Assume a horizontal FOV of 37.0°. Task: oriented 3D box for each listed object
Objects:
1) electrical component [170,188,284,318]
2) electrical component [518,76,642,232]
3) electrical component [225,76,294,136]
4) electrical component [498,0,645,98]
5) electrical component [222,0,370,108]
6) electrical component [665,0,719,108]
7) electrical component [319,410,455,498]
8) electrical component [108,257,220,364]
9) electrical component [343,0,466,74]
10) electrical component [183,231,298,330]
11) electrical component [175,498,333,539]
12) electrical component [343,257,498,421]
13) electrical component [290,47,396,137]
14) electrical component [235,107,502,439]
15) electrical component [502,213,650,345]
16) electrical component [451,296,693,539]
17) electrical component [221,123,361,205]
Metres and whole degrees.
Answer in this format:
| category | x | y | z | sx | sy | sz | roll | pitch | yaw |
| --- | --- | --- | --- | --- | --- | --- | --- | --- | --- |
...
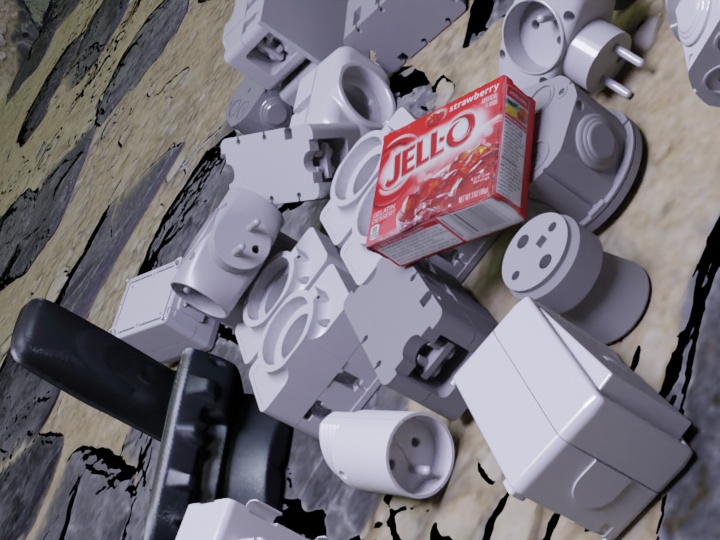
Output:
| category | x | y | z | sx | sy | sz | roll | pitch | yaw |
| --- | --- | --- | --- | --- | --- | --- | --- | --- | --- |
| electrical component | -0.081 | -0.015 | 0.694 | 0.077 | 0.044 | 0.079 | -61 | 12 | -20 |
| electrical component | 0.102 | -0.057 | 0.562 | 0.080 | 0.051 | 0.080 | -40 | 33 | 33 |
| electrical component | -0.077 | -0.145 | 0.945 | 0.080 | 0.051 | 0.080 | -40 | 33 | 33 |
| electrical component | 0.121 | -0.123 | 0.591 | 0.079 | 0.044 | 0.077 | 41 | 134 | 29 |
| electrical component | -0.049 | -0.220 | 0.914 | 0.060 | 0.105 | 0.186 | -37 | 35 | 37 |
| electrical component | 0.175 | -0.109 | 0.462 | 0.080 | 0.080 | 0.051 | -34 | 42 | 40 |
| electrical component | 0.008 | 0.096 | 0.574 | 0.081 | 0.043 | 0.043 | -9 | 56 | 56 |
| electrical component | -0.151 | 0.036 | 0.886 | 0.096 | 0.061 | 0.061 | -19 | 47 | 41 |
| electrical component | 0.034 | -0.204 | 0.819 | 0.089 | 0.050 | 0.055 | -35 | 37 | 38 |
| electrical component | -0.080 | 0.008 | 0.786 | 0.096 | 0.062 | 0.061 | -14 | 52 | 53 |
| electrical component | -0.033 | 0.157 | 0.498 | 0.079 | 0.121 | 0.063 | -22 | 41 | 49 |
| electrical component | 0.036 | 0.033 | 0.577 | 0.050 | 0.056 | 0.089 | -53 | 28 | 13 |
| electrical component | -0.013 | -0.117 | 0.808 | 0.059 | 0.054 | 0.095 | -32 | 38 | 42 |
| electrical component | 0.000 | 0.000 | 0.665 | 0.186 | 0.060 | 0.105 | -53 | 28 | 13 |
| electrical component | 0.100 | 0.004 | 0.500 | 0.045 | 0.055 | 0.045 | -40 | 33 | 33 |
| electrical component | 0.088 | 0.056 | 0.461 | 0.061 | 0.062 | 0.096 | -51 | 28 | 15 |
| electrical component | -0.044 | -0.072 | 0.743 | 0.089 | 0.056 | 0.050 | -3 | 95 | 42 |
